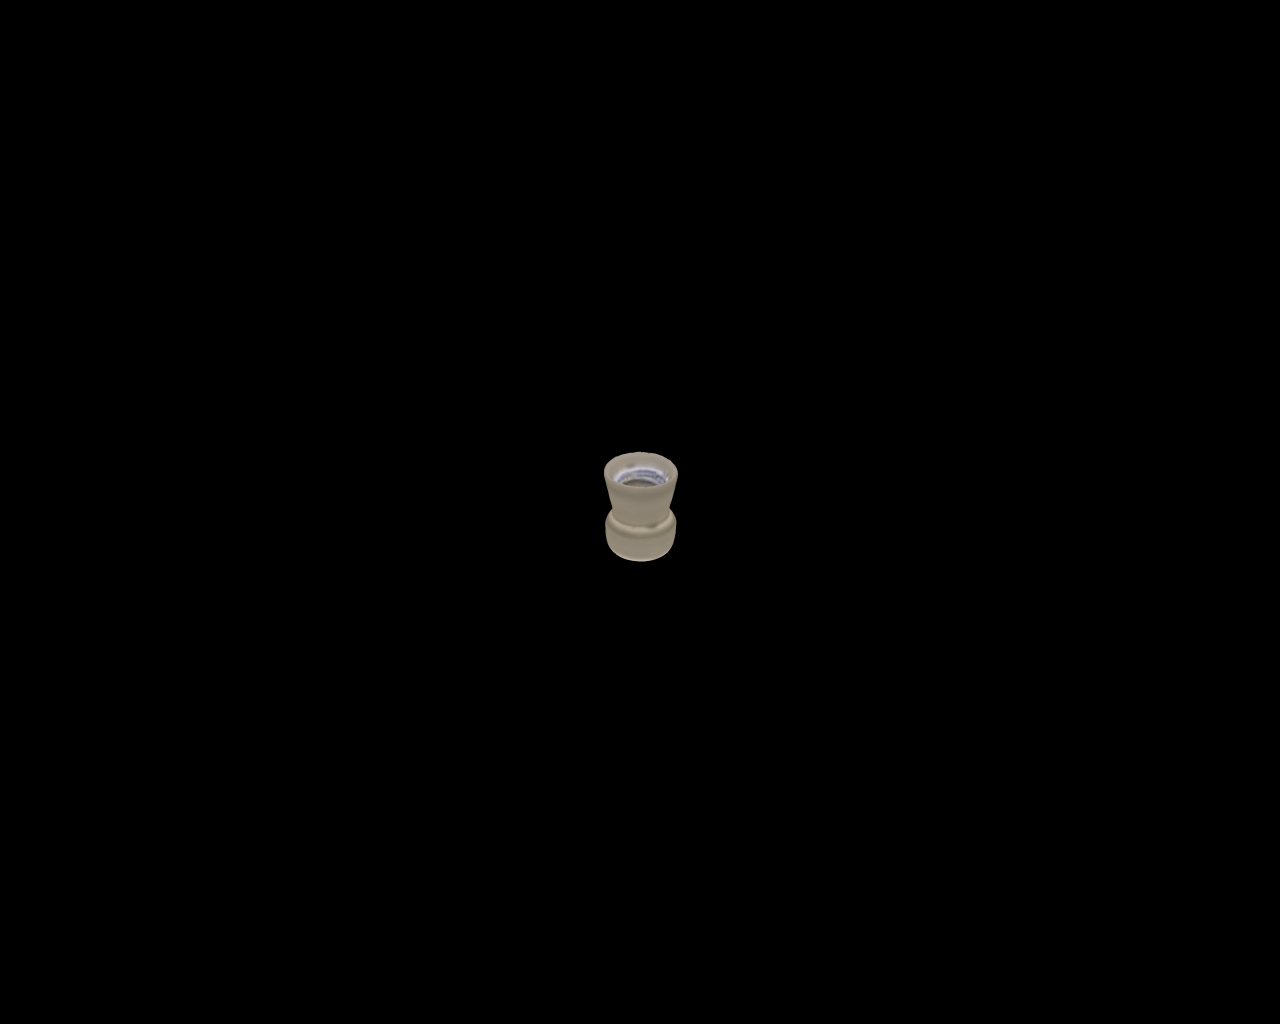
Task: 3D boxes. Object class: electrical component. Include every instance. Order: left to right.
[{"bbox_3d":[0.001,-0.003,0.650,0.045,0.055,0.045,0,33,0],"label":"electrical component"}]
